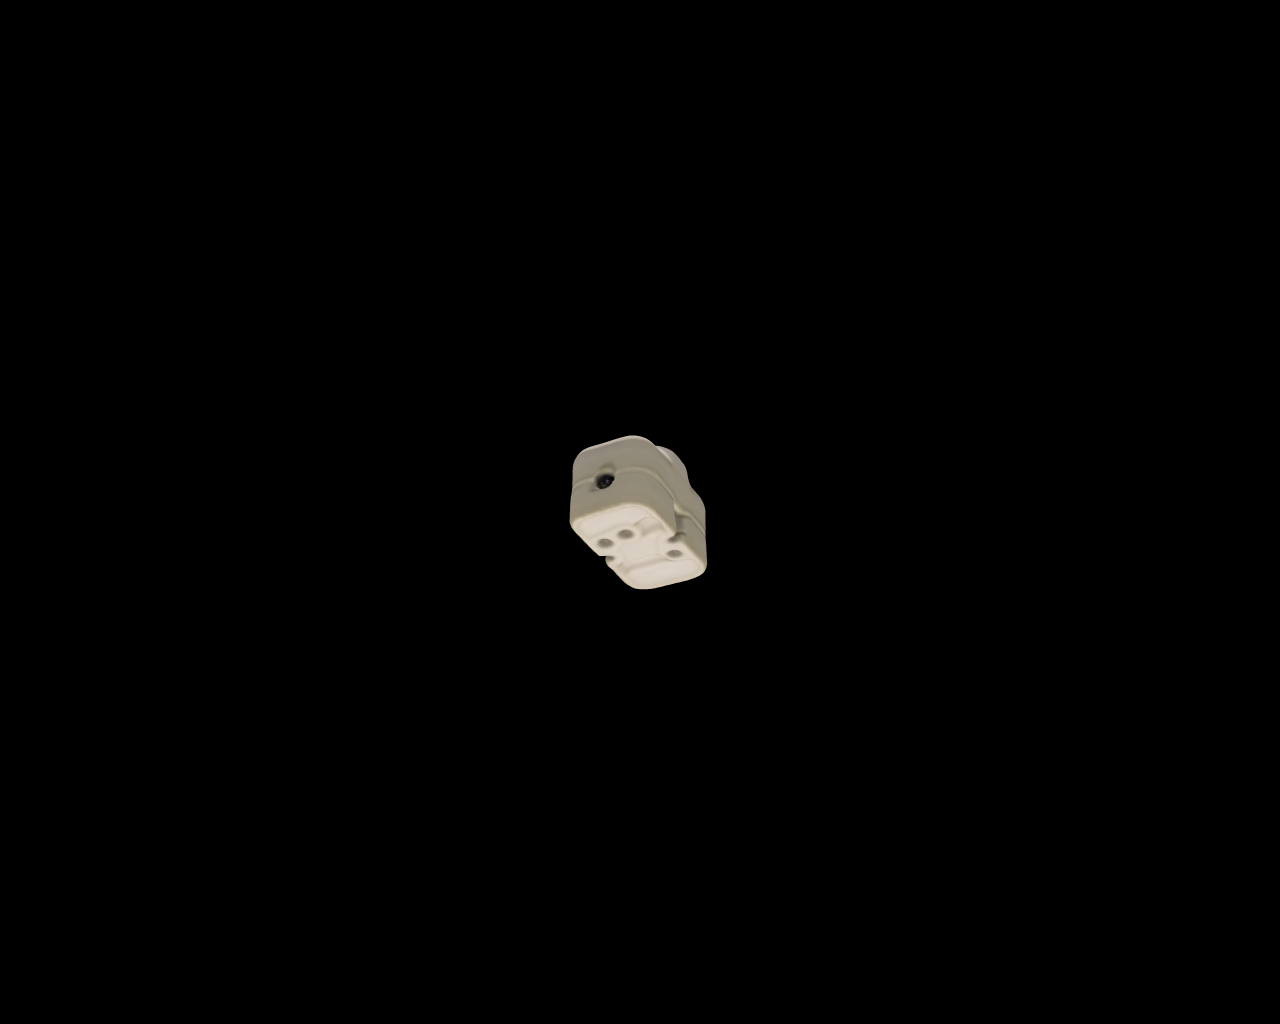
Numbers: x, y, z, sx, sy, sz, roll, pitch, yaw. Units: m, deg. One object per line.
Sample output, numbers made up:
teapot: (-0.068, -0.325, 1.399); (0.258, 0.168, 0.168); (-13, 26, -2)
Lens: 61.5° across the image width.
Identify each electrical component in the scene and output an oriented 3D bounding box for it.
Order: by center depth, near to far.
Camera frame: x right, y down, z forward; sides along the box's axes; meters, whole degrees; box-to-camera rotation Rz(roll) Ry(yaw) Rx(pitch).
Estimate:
electrical component: (0.001, -0.003, 0.650); (0.053, 0.059, 0.095); (-16, -37, 22)
